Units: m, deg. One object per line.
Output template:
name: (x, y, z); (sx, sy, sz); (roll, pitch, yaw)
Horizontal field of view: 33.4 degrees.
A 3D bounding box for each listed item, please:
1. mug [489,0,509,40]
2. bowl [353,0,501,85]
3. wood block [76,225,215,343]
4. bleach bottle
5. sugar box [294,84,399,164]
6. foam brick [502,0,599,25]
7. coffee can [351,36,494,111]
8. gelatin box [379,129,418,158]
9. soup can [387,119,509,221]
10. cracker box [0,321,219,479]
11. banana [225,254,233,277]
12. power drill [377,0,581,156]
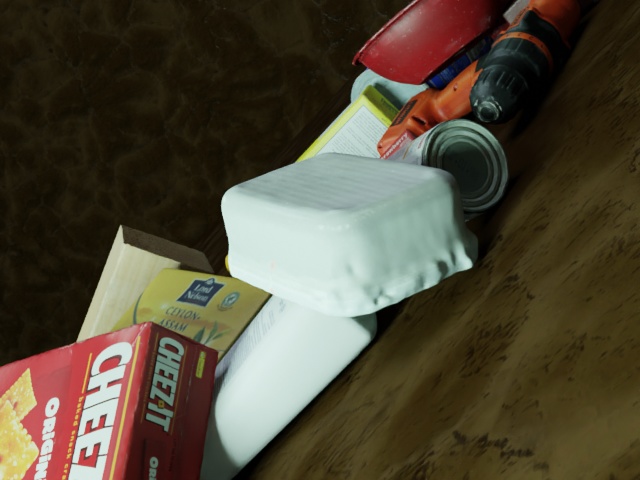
mug: (0.192, -0.248, 1.067); (0.082, 0.093, 0.117); (-50, 19, 23)
bowl: (0.110, -0.190, 0.975); (0.162, 0.055, 0.162); (-37, -1, -1)
wood block: (-0.182, 0.102, 1.014); (0.091, 0.090, 0.206); (-137, 68, -72)
bleach bottle: (-0.065, 0.126, 0.752); (0.251, 0.068, 0.102); (-48, 10, 12)
sugar box: (0.022, -0.062, 1.075); (0.176, 0.093, 0.048); (-43, 8, 29)
foam brick: (0.210, -0.217, 0.963); (0.078, 0.051, 0.053); (-44, 9, 29)
coffee can: (0.109, -0.173, 1.108); (0.140, 0.103, 0.103); (-53, 9, -36)
gelatin box: (0.060, -0.035, 0.864); (0.089, 0.030, 0.073); (-46, 36, 16)
soup can: (0.078, -0.038, 0.747); (0.068, 0.068, 0.102); (-52, 9, -25)
cracker box: (-0.175, 0.158, 0.727); (0.214, 0.072, 0.164); (-19, 53, 39)
banana: (-0.003, 0.013, 0.847); (0.198, 0.037, 0.069); (-21, 38, 33)
power drill: (0.131, -0.121, 0.915); (0.188, 0.057, 0.184); (-35, 11, 47)
